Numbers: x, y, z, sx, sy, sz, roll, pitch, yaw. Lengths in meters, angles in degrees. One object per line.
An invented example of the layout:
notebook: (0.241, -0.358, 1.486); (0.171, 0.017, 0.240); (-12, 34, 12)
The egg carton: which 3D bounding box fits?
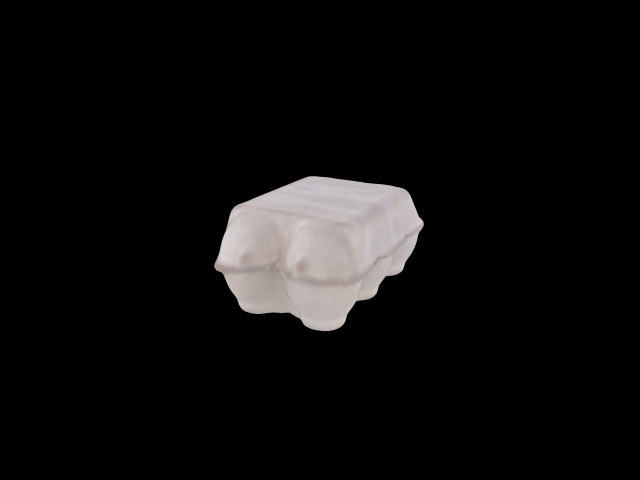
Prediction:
egg carton: (0.004, 0.001, 0.400); (0.107, 0.069, 0.151); (10, 23, 26)
